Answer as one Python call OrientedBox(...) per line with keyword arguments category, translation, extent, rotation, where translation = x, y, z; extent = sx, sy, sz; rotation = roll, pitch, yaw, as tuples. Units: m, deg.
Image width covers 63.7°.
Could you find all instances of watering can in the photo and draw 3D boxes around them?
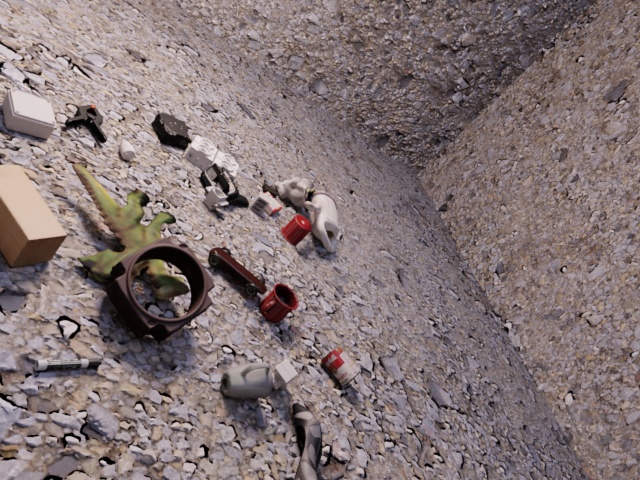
OrientedBox(category="watering can", translation=(0.006, -0.101, 1.999), extent=(0.104, 0.230, 0.340), rotation=(-13, -40, 11))

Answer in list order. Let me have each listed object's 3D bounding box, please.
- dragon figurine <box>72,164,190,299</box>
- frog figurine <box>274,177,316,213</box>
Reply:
OrientedBox(category="dragon figurine", translation=(-0.481, -0.001, 1.243), extent=(0.408, 0.120, 0.248), rotation=(37, 33, -13))
OrientedBox(category="frog figurine", translation=(-0.104, -0.201, 2.115), extent=(0.160, 0.125, 0.134), rotation=(22, -32, 20))
